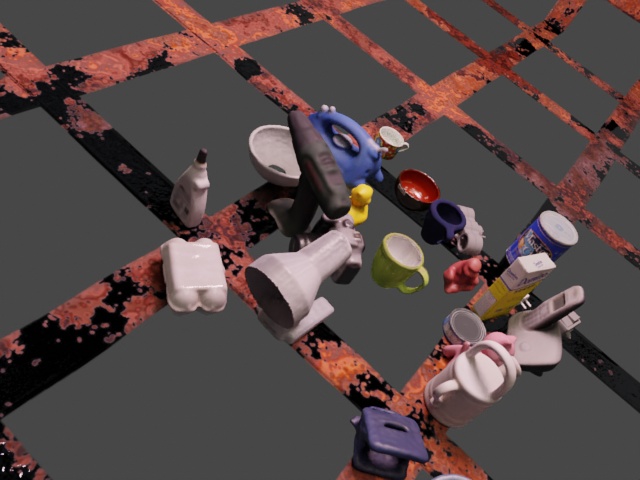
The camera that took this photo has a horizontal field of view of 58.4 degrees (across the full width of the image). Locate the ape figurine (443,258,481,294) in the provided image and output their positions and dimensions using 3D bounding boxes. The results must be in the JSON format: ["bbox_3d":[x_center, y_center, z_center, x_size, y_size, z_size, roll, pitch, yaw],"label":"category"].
[{"bbox_3d":[0.317,0.073,1.253,0.078,0.092,0.076,30,44,-1],"label":"ape figurine"}]

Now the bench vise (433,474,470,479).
[{"bbox_3d":[0.240,0.395,0.840,0.208,0.219,0.121,2,51,-26],"label":"bench vise"}]

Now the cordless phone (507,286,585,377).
[{"bbox_3d":[0.469,0.182,1.172,0.094,0.185,0.147,23,45,-8],"label":"cordless phone"}]

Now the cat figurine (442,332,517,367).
[{"bbox_3d":[0.320,0.215,1.112,0.128,0.117,0.067,9,48,-21],"label":"cat figurine"}]

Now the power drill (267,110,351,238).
[{"bbox_3d":[-0.031,-0.111,1.145,0.076,0.208,0.229,-15,60,-36],"label":"power drill"}]

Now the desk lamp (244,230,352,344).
[{"bbox_3d":[-0.039,0.080,0.970,0.118,0.213,0.204,46,46,15],"label":"desk lamp"}]

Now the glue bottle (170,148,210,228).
[{"bbox_3d":[-0.232,-0.103,1.057,0.037,0.173,0.078,-21,64,-39],"label":"glue bottle"}]

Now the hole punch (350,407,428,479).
[{"bbox_3d":[0.112,0.320,0.929,0.109,0.091,0.101,18,46,-13],"label":"hole punch"}]

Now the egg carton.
[{"bbox_3d":[-0.218,0.063,0.993,0.107,0.069,0.150,0,52,-28],"label":"egg carton"}]

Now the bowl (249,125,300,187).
[{"bbox_3d":[-0.085,-0.173,1.266,0.168,0.074,0.167,15,47,-16],"label":"bowl"}]

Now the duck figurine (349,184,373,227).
[{"bbox_3d":[0.081,-0.084,1.268,0.077,0.086,0.105,40,45,9],"label":"duck figurine"}]

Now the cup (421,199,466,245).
[{"bbox_3d":[0.275,-0.022,1.311,0.092,0.095,0.117,17,46,-14],"label":"cup"}]

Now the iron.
[{"bbox_3d":[0.047,-0.234,1.341,0.258,0.141,0.119,44,46,13],"label":"iron"}]

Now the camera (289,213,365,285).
[{"bbox_3d":[0.011,0.004,1.144,0.137,0.100,0.143,6,50,-24],"label":"camera"}]

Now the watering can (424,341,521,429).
[{"bbox_3d":[0.278,0.244,1.010,0.100,0.194,0.173,46,46,15],"label":"watering can"}]
